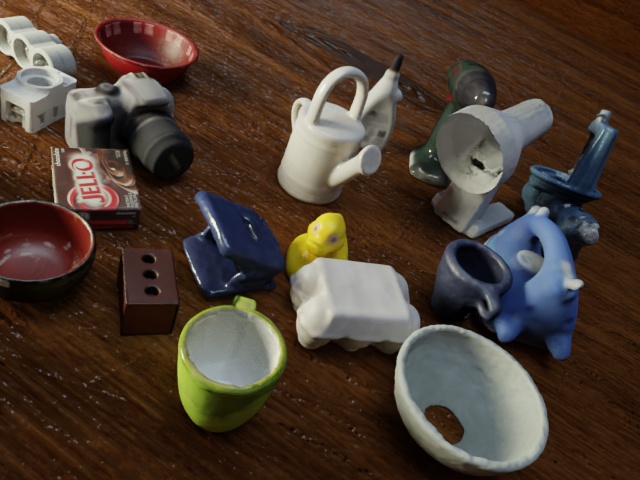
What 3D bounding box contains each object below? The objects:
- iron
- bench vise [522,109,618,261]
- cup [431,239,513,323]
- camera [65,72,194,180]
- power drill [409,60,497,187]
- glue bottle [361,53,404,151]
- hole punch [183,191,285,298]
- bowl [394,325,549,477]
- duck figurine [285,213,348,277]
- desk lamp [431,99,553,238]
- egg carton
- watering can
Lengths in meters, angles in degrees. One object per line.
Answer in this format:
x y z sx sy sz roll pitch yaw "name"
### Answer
0.288 0.030 0.783 0.119 0.141 0.258 18 39 -8 "iron"
0.424 -0.084 0.921 0.122 0.219 0.207 3 43 -24 "bench vise"
0.185 0.070 0.720 0.092 0.095 0.117 8 41 -19 "cup"
-0.236 -0.146 0.744 0.143 0.101 0.136 -19 55 -41 "camera"
0.225 -0.198 0.958 0.075 0.208 0.229 20 39 -5 "power drill"
0.102 -0.232 0.961 0.078 0.173 0.037 10 40 -17 "glue bottle"
-0.095 -0.001 0.658 0.101 0.091 0.108 -6 48 -33 "hole punch"
0.144 0.175 0.594 0.168 0.074 0.167 15 39 -12 "bowl"
0.007 0.003 0.712 0.077 0.086 0.105 33 39 11 "duck figurine"
0.254 -0.114 0.872 0.204 0.213 0.117 -19 55 -41 "desk lamp"
0.040 0.077 0.657 0.151 0.069 0.107 7 42 -21 "egg carton"
0.019 -0.149 0.805 0.172 0.194 0.101 35 40 13 "watering can"
